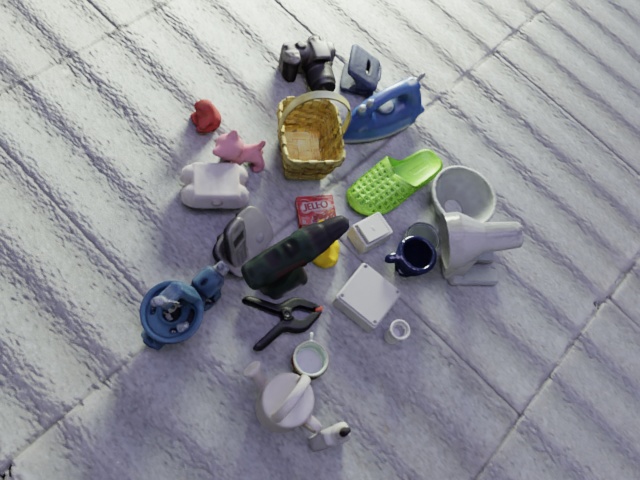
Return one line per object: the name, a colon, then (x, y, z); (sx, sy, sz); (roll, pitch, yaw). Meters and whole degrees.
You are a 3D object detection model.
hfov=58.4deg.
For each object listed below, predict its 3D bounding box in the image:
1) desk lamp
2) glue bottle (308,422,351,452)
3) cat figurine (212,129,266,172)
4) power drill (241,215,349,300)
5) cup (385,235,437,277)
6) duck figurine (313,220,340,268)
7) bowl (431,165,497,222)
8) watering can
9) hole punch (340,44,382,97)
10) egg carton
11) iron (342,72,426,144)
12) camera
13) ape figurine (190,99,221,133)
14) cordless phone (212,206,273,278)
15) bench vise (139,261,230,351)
desk lamp: (0.340, 0.018, 1.273); (0.203, 0.213, 0.118); (1, 67, -12)
glue bottle: (0.029, 0.366, 1.071); (0.078, 0.173, 0.037); (-18, 72, -19)
cat figurine: (-0.184, -0.207, 1.302); (0.128, 0.117, 0.067); (-6, 68, -15)
power drill: (-0.056, 0.042, 1.172); (0.230, 0.208, 0.075); (-28, 76, -22)
cup: (0.193, 0.049, 1.291); (0.118, 0.095, 0.091); (-7, 69, -16)
duck figurine: (0.012, 0.005, 1.273); (0.078, 0.086, 0.104); (-10, 69, -17)
bowl: (0.340, -0.093, 1.398); (0.167, 0.074, 0.167); (5, 66, -11)
watering can: (-0.068, 0.297, 1.067); (0.173, 0.194, 0.101); (19, 64, -4)
hole punch: (0.112, -0.441, 1.487); (0.101, 0.091, 0.108); (13, 65, -7)
egg carton: (-0.233, -0.118, 1.278); (0.150, 0.069, 0.107); (-1, 67, -14)
iron: (0.153, -0.331, 1.421); (0.259, 0.141, 0.118); (-30, 76, -23)
camera: (-0.019, -0.439, 1.451); (0.143, 0.100, 0.137); (-10, 70, -17)
ape figurine: (-0.267, -0.296, 1.335); (0.076, 0.092, 0.078); (13, 65, -7)
cordless phone: (-0.155, -0.016, 1.188); (0.094, 0.185, 0.148); (30, 64, 1)
bench vise: (-0.264, 0.101, 1.092); (0.121, 0.219, 0.207); (26, 64, 0)
